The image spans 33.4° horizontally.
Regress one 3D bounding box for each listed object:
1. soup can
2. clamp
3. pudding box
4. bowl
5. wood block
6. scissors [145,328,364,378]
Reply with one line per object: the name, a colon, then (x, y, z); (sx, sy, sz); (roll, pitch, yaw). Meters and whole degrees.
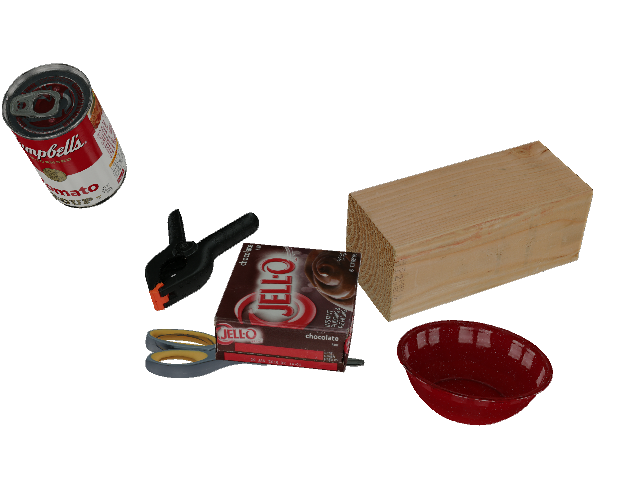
soup can: (-0.195, -0.078, 0.822); (0.068, 0.068, 0.102); (0, -29, 7)
clamp: (-0.143, 0.016, 1.243); (0.120, 0.039, 0.171); (-7, 37, 20)
pudding box: (-0.021, 0.045, 0.748); (0.090, 0.039, 0.113); (6, 26, 4)
bowl: (0.157, 0.145, 1.114); (0.162, 0.055, 0.162); (4, 24, -2)
wood block: (0.135, -0.011, 0.990); (0.205, 0.090, 0.091); (-16, 42, -20)
scissors: (-0.068, 0.109, 0.958); (0.202, 0.016, 0.096); (8, 18, 13)
